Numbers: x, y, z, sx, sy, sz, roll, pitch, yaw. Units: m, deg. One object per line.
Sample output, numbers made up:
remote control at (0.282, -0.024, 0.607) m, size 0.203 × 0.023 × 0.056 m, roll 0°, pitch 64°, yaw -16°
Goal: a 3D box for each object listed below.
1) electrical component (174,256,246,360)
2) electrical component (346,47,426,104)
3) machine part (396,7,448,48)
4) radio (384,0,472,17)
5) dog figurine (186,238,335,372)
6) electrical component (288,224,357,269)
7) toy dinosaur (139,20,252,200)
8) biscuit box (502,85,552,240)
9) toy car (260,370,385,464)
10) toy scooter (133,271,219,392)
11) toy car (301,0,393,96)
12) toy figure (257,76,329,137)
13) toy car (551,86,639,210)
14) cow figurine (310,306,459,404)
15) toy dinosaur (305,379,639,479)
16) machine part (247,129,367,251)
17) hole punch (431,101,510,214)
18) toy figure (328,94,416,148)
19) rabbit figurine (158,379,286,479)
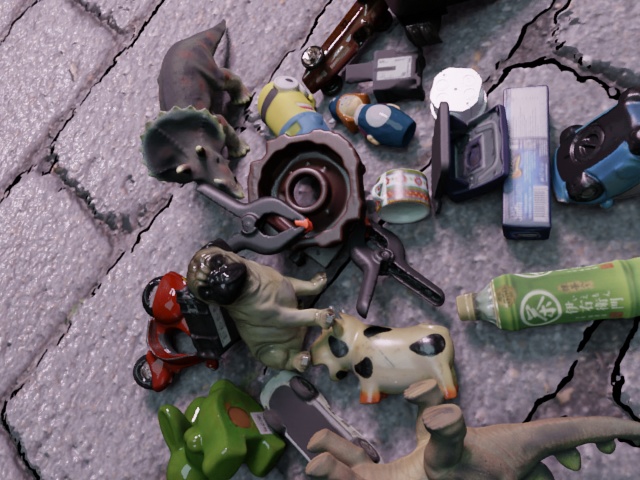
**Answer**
electrical component at (-0.134, 0.089, 0.770) m, size 0.058 × 0.134 × 0.114 m, roll 1°, pitch 115°, yaw 30°
electrical component at (0.103, -0.252, 0.836) m, size 0.119 × 0.047 × 0.075 m, roll -4°, pitch 72°, yaw 19°
machine part at (0.157, -0.340, 0.827) m, size 0.084 × 0.039 × 0.139 m, roll -6°, pitch 42°, yaw 12°
radio at (0.192, -0.421, 0.797) m, size 0.230 × 0.073 × 0.131 m, roll -19°, pitch 65°, yaw -14°
dog figurine at (-0.099, 0.094, 0.709) m, size 0.172 × 0.190 × 0.121 m, roll -64°, pitch 23°, yaw 20°
electrical component at (-0.002, -0.001, 0.802) m, size 0.078 × 0.045 × 0.102 m, roll 32°, pitch 88°, yaw 5°
toy dinosaur at (-0.201, -0.233, 0.863) m, size 0.131 × 0.192 × 0.405 m, roll -13°, pitch 71°, yaw 14°
biscuit box at (0.276, -0.102, 0.720) m, size 0.059 × 0.062 × 0.202 m, roll 1°, pitch 75°, yaw 19°
toy car at (0.001, 0.258, 0.714) m, size 0.202 × 0.056 × 0.073 m, roll 41°, pitch 92°, yaw 23°
toy scooter at (-0.208, 0.140, 0.816) m, size 0.135 × 0.075 × 0.184 m, roll 2°, pitch 78°, yaw 21°
toy car at (0.047, -0.317, 0.853) m, size 0.053 × 0.089 × 0.202 m, roll 35°, pitch 87°, yaw 29°
toy figure at (-0.039, -0.180, 0.849) m, size 0.089 × 0.082 × 0.180 m, roll -31°, pitch 69°, yaw 12°
toy car at (0.372, -0.105, 0.660) m, size 0.161 × 0.103 × 0.109 m, roll -46°, pitch 31°, yaw 49°
cow figurine at (0.078, 0.146, 0.705) m, size 0.195 × 0.085 × 0.127 m, roll -8°, pitch 77°, yaw 20°
toy dinosaur at (0.149, 0.262, 0.603) m, size 0.472 × 0.105 × 0.198 m, roll -25°, pitch 100°, yaw 16°
machine part at (-0.017, -0.067, 0.755) m, size 0.180 × 0.056 × 0.179 m, roll -1°, pitch 85°, yaw 15°
hole punch at (0.197, -0.116, 0.728) m, size 0.092 × 0.115 × 0.142 m, roll 0°, pitch 73°, yaw 2°
toy figure at (0.073, -0.190, 0.825) m, size 0.155 × 0.057 × 0.064 m, roll 30°, pitch 56°, yaw 27°
rabbit figurine at (-0.162, 0.286, 0.736) m, size 0.170 × 0.121 × 0.159 m, roll -51°, pitch 60°, yaw 16°
